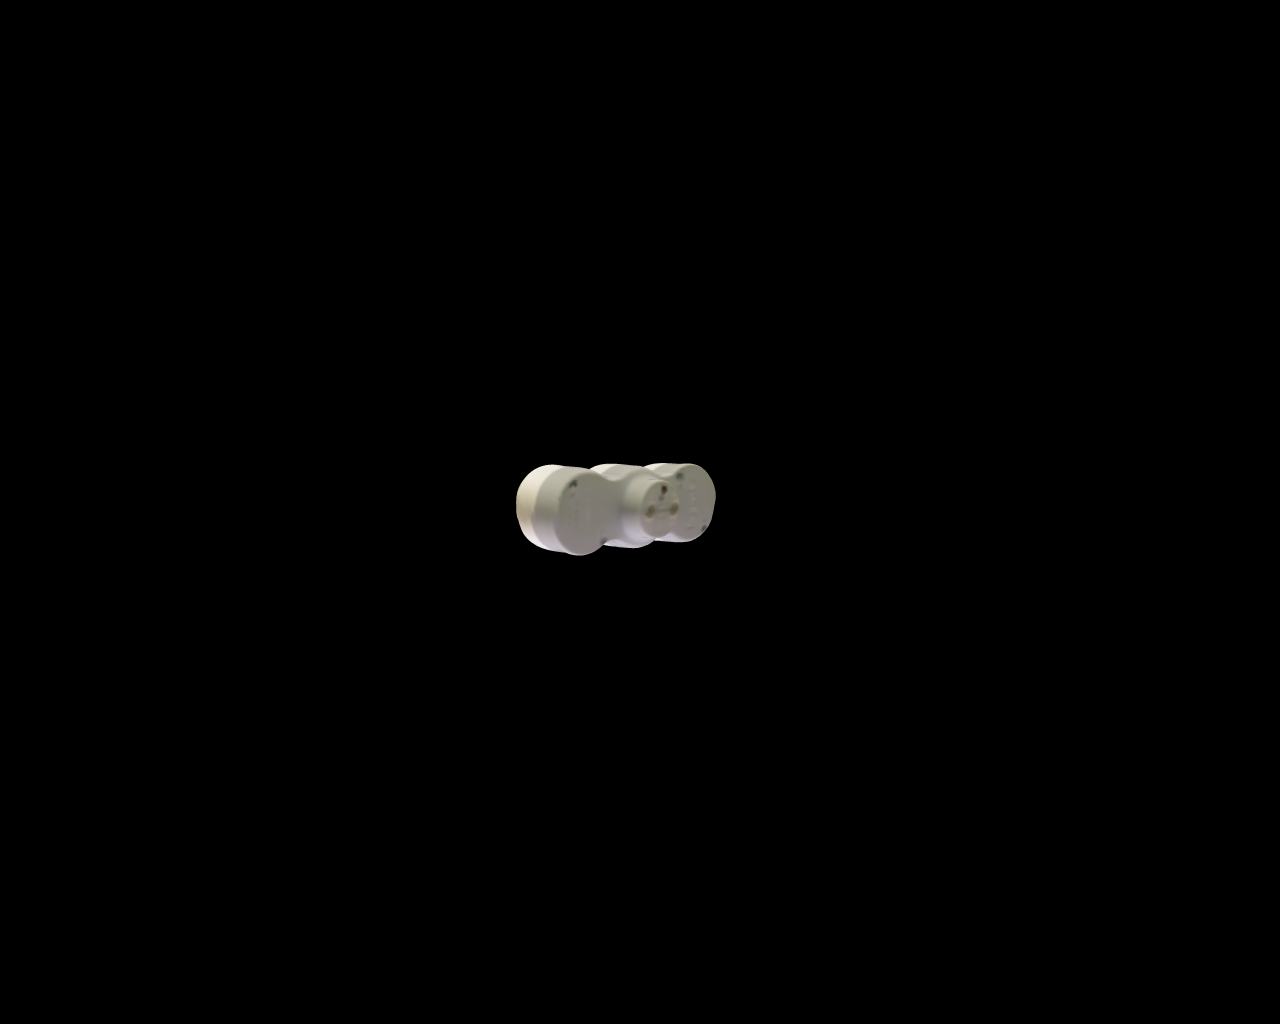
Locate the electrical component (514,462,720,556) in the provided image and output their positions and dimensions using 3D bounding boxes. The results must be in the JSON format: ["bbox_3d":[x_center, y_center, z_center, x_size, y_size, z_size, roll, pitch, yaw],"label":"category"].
[{"bbox_3d":[0.001,-0.003,0.650,0.138,0.052,0.074,-4,6,-43],"label":"electrical component"}]
